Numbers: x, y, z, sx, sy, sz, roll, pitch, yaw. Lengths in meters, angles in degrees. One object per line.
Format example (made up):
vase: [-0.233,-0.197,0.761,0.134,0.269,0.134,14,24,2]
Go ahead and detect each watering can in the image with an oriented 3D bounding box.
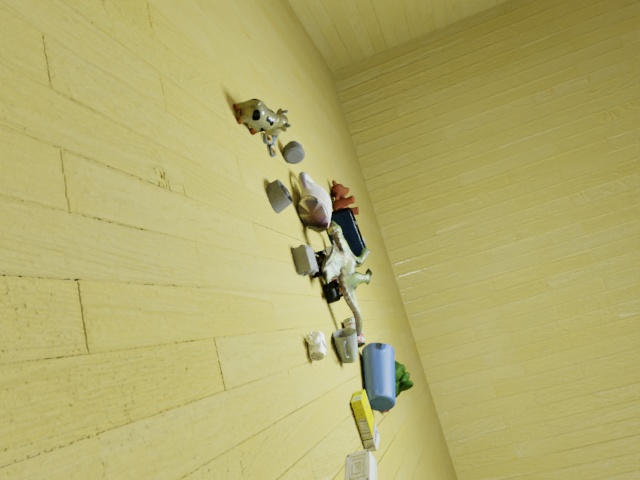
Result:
watering can: [0.006,-0.099,1.972,0.343,0.103,0.229,60,18,-20]

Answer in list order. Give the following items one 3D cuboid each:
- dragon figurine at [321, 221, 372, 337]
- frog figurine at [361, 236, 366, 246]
dragon figurine: [0.076,0.128,1.838,0.241,0.121,0.417,19,61,-46]
frog figurine: [0.135,-0.006,2.365,0.134,0.123,0.162,112,-40,-57]
